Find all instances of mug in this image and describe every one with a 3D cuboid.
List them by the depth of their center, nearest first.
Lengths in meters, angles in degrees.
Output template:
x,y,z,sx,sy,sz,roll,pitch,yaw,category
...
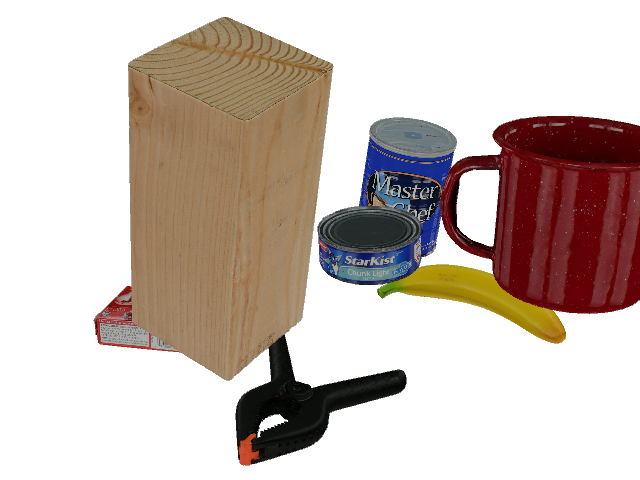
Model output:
x,y,z,sx,sy,sz,roll,pitch,yaw,category
0.121,-0.014,0.554,0.117,0.081,0.093,3,21,4,mug

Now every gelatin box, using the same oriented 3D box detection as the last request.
x,y,z,sx,sy,sz,roll,pitch,yaw,category
-0.143,0.067,0.937,0.089,0.030,0.073,4,20,12,gelatin box

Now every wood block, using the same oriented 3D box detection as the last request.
x,y,z,sx,sy,sz,roll,pitch,yaw,category
-0.062,-0.024,0.691,0.091,0.206,0.090,28,43,24,wood block

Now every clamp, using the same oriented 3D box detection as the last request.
x,y,z,sx,sy,sz,roll,pitch,yaw,category
-0.014,0.164,1.090,0.165,0.036,0.209,12,29,18,clamp

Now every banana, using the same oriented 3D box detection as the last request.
x,y,z,sx,sy,sz,roll,pitch,yaw,category
0.161,0.060,1.095,0.198,0.037,0.069,12,50,25,banana

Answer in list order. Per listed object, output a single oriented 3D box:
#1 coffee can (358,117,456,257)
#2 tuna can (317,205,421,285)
x,y,z,sx,sy,sz,roll,pitch,yaw,category
0.100,-0.063,1.275,0.102,0.140,0.103,6,28,-3,coffee can
0.041,0.003,0.879,0.086,0.034,0.086,-2,26,1,tuna can
